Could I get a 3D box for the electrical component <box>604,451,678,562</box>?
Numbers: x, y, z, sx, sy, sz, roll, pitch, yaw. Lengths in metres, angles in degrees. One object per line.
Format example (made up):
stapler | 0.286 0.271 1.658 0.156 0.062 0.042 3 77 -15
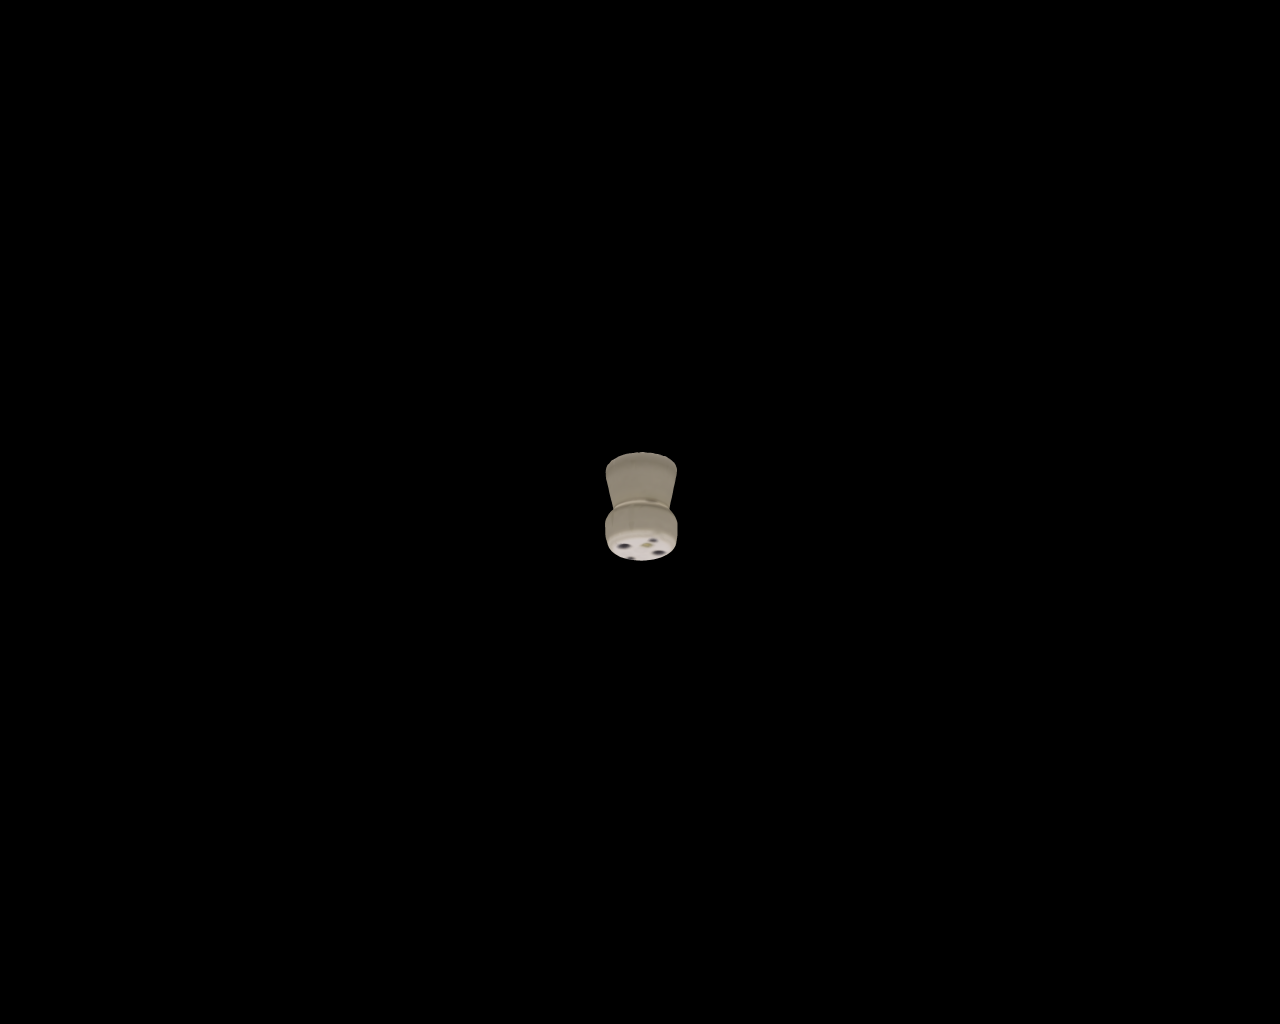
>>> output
electrical component | 0.001 -0.003 0.650 0.045 0.055 0.044 0 -25 0
